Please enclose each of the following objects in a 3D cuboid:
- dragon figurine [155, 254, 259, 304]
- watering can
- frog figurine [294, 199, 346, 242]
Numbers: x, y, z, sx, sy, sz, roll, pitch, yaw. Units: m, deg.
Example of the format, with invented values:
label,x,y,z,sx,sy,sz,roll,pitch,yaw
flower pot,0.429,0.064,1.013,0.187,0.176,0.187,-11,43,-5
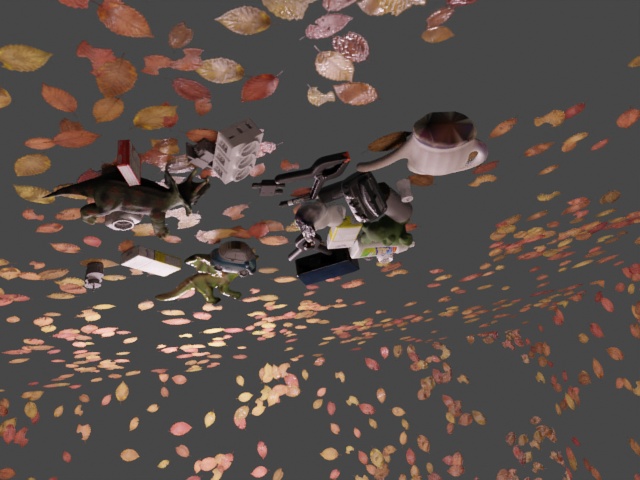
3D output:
label,x,y,z,sx,sy,sz,roll,pitch,yaw
dragon figurine,-0.419,0.123,1.862,0.411,0.125,0.237,-10,137,-5
watering can,0.268,-0.234,1.344,0.347,0.106,0.220,-2,155,3
frog figurine,0.005,-0.080,1.594,0.161,0.124,0.134,-40,153,-22
